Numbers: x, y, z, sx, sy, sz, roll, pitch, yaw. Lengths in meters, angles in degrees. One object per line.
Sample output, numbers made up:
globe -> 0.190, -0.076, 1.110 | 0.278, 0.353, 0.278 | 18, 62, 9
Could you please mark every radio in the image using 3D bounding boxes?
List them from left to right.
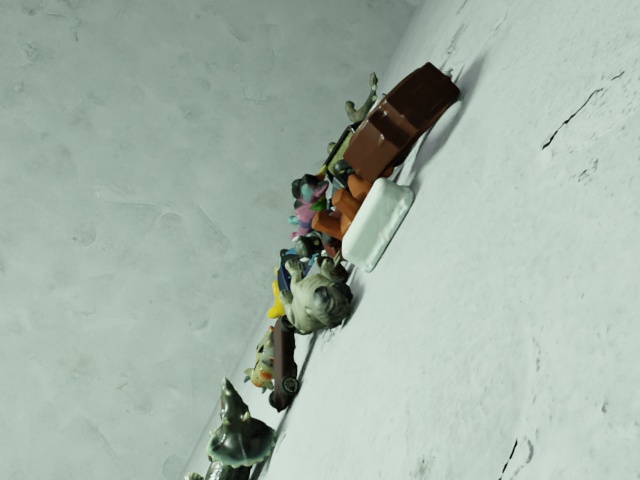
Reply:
radio -> 0.094, -0.189, 1.341 | 0.073, 0.131, 0.229 | -27, -10, -22

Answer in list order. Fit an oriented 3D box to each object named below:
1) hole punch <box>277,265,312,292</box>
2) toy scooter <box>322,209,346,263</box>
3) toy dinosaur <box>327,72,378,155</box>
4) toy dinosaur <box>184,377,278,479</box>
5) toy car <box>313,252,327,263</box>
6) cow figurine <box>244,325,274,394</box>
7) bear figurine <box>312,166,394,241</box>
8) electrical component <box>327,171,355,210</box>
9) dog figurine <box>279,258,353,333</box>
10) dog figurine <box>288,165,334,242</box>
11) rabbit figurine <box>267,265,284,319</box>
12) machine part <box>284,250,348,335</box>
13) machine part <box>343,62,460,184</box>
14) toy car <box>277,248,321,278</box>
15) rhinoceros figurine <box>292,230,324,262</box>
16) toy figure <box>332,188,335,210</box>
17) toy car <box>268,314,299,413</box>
hole punch -> -0.060, 0.129, 1.281 | 0.115, 0.092, 0.142 | -56, 46, 37
toy scooter -> 0.054, -0.015, 1.215 | 0.184, 0.075, 0.135 | -49, -35, -47
toy dinosaur -> 0.104, -0.257, 1.567 | 0.199, 0.105, 0.471 | 26, 102, 65
toy dinosaur -> -0.195, 0.472, 1.017 | 0.192, 0.131, 0.404 | 157, 134, -82
toy car -> -0.017, 0.116, 1.365 | 0.073, 0.056, 0.201 | -86, 22, -60
cow figurine -> -0.134, 0.307, 1.379 | 0.127, 0.085, 0.195 | -57, 7, 3
bear figurine -> 0.078, -0.089, 1.105 | 0.120, 0.132, 0.196 | -43, 23, 45
electrical component -> 0.054, -0.115, 1.267 | 0.119, 0.048, 0.074 | -30, -32, -22
dog figurine -> -0.004, 0.135, 1.003 | 0.191, 0.121, 0.172 | -120, 21, -64
dog figurine -> 0.002, -0.089, 1.433 | 0.108, 0.191, 0.219 | -93, 22, -46
rabbit figurine -> -0.096, 0.162, 1.540 | 0.173, 0.122, 0.162 | -82, 15, -73
machine part -> -0.012, 0.121, 1.160 | 0.243, 0.079, 0.079 | -61, 5, 26
machine part -> 0.144, -0.211, 0.975 | 0.201, 0.087, 0.201 | -45, -4, -26
toy car -> -0.040, 0.075, 1.484 | 0.162, 0.103, 0.109 | 4, 88, 41
rhinoceros figurine -> -0.003, -0.004, 1.333 | 0.112, 0.073, 0.190 | -20, 5, 24
toy figure -> 0.063, -0.065, 1.322 | 0.058, 0.064, 0.154 | -28, 61, 34
toy car -> -0.070, 0.247, 1.090 | 0.089, 0.053, 0.202 | 125, 149, -43
